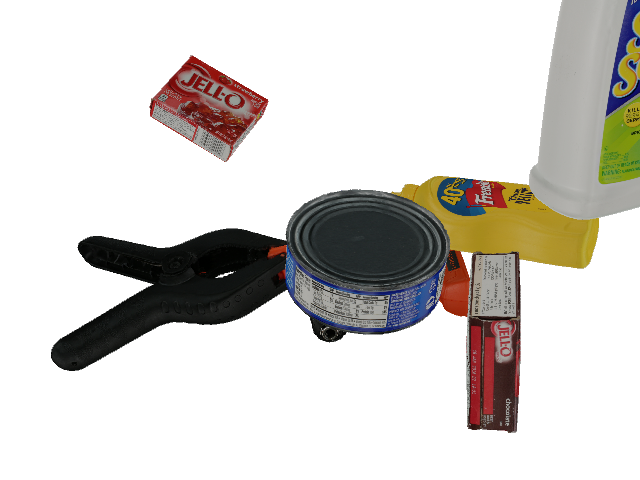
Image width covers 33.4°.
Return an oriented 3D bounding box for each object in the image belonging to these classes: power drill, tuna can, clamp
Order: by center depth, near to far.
[{"bbox_3d":[0.024,0.011,0.564,0.086,0.034,0.086,2,37,-2],"label":"tuna can"},{"bbox_3d":[-0.099,0.036,0.714,0.172,0.120,0.039,-6,-43,17],"label":"clamp"},{"bbox_3d":[0.076,0.056,1.230,0.187,0.057,0.184,-2,28,-1],"label":"power drill"}]

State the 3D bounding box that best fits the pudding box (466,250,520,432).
[{"bbox_3d":[0.124,0.069,0.764,0.039,0.090,0.113,1,24,7],"label":"pudding box"}]

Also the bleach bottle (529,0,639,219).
[{"bbox_3d":[0.187,-0.142,0.656,0.102,0.251,0.068,-15,32,-19],"label":"bleach bottle"}]

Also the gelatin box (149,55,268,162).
[{"bbox_3d":[-0.106,-0.126,1.012,0.089,0.073,0.030,31,-37,3],"label":"gelatin box"}]

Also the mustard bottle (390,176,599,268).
[{"bbox_3d":[0.146,-0.022,0.946,0.192,0.058,0.096,8,30,19],"label":"mustard bottle"}]
